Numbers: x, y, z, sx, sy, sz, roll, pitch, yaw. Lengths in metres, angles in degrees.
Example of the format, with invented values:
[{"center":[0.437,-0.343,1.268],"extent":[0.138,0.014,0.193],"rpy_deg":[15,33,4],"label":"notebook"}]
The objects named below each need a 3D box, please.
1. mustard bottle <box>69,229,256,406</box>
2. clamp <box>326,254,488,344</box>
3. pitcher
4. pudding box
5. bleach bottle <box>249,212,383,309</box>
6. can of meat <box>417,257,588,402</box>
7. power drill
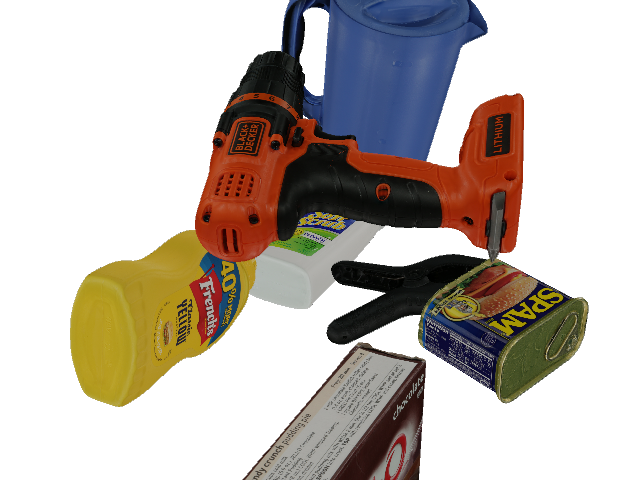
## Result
[{"center":[-0.104,0.044,0.794],"extent":[0.058,0.096,0.191],"rpy_deg":[12,21,25],"label":"mustard bottle"},{"center":[0.083,0.051,0.986],"extent":[0.172,0.039,0.120],"rpy_deg":[-7,36,18],"label":"clamp"},{"center":[0.051,-0.145,1.053],"extent":[0.144,0.243,0.149],"rpy_deg":[-25,53,-30],"label":"pitcher"},{"center":[0.007,0.111,0.457],"extent":[0.039,0.090,0.113],"rpy_deg":[14,34,22],"label":"pudding box"},{"center":[0.008,-0.010,1.325],"extent":[0.103,0.068,0.250],"rpy_deg":[15,36,25],"label":"bleach bottle"},{"center":[0.136,0.064,0.804],"extent":[0.101,0.057,0.084],"rpy_deg":[-27,41,-33],"label":"can of meat"},{"center":[0.028,-0.055,0.648],"extent":[0.188,0.057,0.184],"rpy_deg":[2,43,8],"label":"power drill"}]
